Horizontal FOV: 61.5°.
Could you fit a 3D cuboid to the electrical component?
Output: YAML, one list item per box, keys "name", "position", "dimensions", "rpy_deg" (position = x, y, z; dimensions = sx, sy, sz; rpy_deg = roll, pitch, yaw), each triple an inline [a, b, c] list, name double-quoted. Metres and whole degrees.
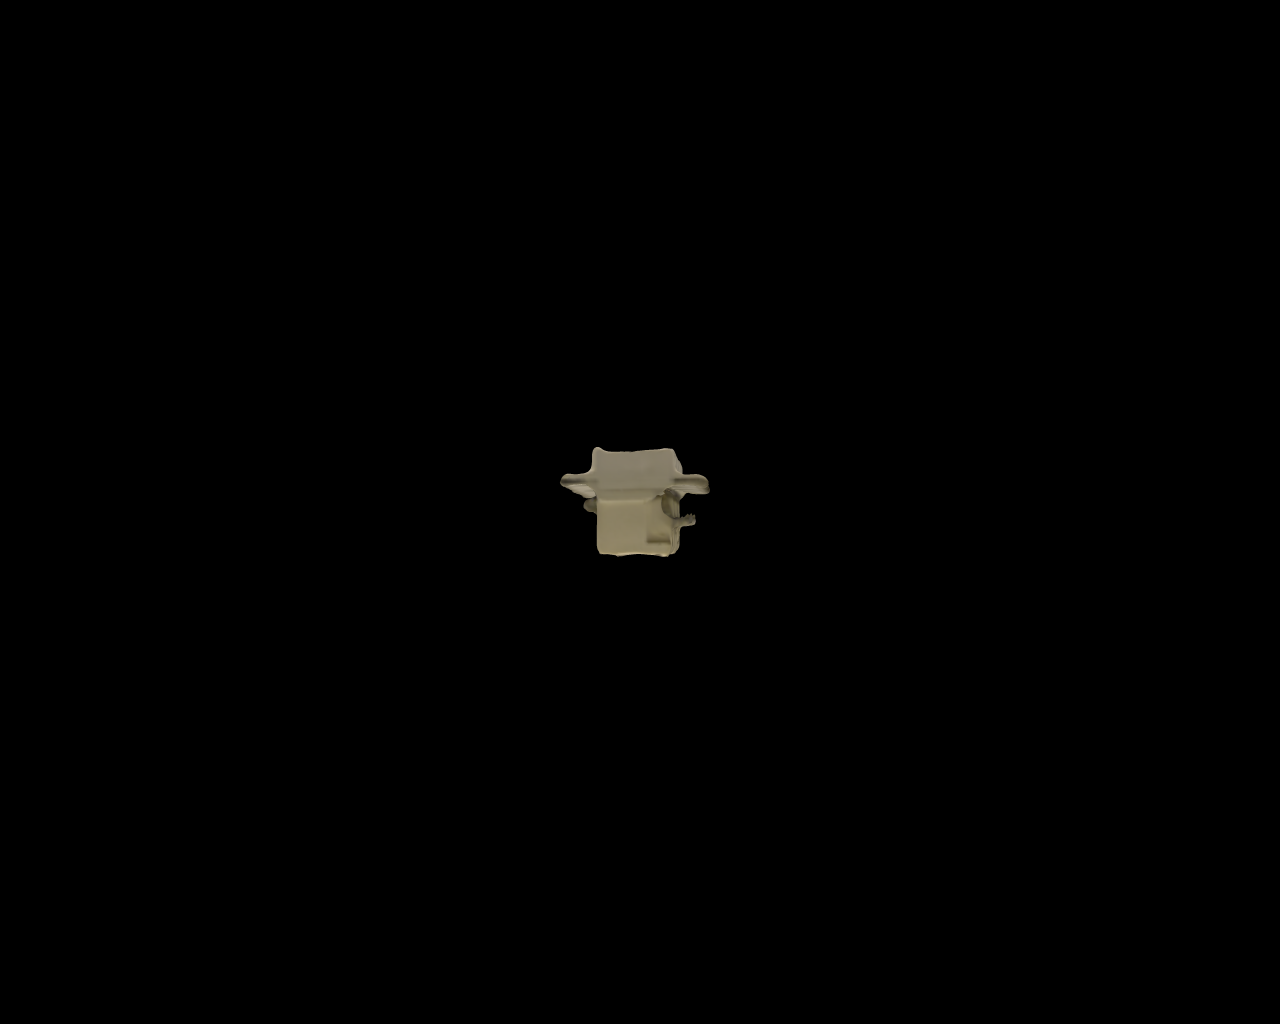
- name: "electrical component"
  position: [0.001, -0.003, 0.650]
  dimensions: [0.079, 0.063, 0.121]
  rpy_deg: [0, -2, 4]
